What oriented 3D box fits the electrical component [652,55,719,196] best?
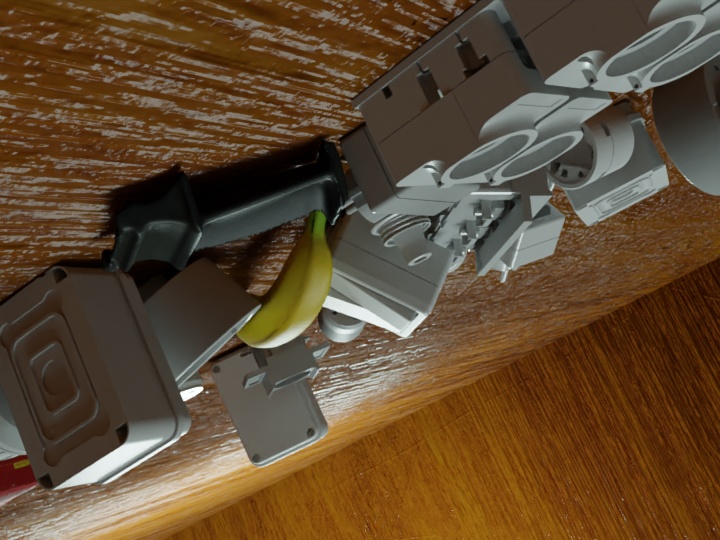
[{"bbox_3d":[0.255,-0.105,0.766,0.108,0.108,0.060,-14,170,-41],"label":"electrical component"}]

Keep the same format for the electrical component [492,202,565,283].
[{"bbox_3d":[0.116,-0.025,0.853,0.047,0.065,0.076,-18,137,-31],"label":"electrical component"}]

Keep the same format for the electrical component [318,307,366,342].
[{"bbox_3d":[-0.014,0.038,0.983,0.045,0.045,0.055,-22,167,-13],"label":"electrical component"}]

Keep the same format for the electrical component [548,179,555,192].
[{"bbox_3d":[0.126,-0.066,0.789,0.035,0.035,0.061,-33,-165,33],"label":"electrical component"}]

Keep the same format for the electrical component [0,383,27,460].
[{"bbox_3d":[-0.222,0.077,0.647,0.051,0.080,0.080,-24,169,22],"label":"electrical component"}]

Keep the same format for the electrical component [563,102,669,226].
[{"bbox_3d":[0.197,-0.082,0.855,0.078,0.057,0.113,-28,168,14],"label":"electrical component"}]

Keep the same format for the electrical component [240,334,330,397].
[{"bbox_3d":[-0.072,0.074,0.975,0.081,0.063,0.042,-21,168,-18],"label":"electrical component"}]

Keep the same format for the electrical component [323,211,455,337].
[{"bbox_3d":[0.007,0.001,0.756,0.061,0.096,0.061,-66,-176,-23],"label":"electrical component"}]

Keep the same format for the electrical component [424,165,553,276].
[{"bbox_3d":[0.082,-0.050,0.740,0.063,0.078,0.121,-1,164,-9],"label":"electrical component"}]

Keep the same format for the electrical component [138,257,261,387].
[{"bbox_3d":[-0.124,0.038,0.697,0.108,0.060,0.108,-43,180,0],"label":"electrical component"}]

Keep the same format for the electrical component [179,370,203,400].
[{"bbox_3d":[-0.151,0.075,0.837,0.045,0.055,0.045,-24,168,-5],"label":"electrical component"}]

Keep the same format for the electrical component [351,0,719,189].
[{"bbox_3d":[0.103,-0.108,0.547,0.186,0.060,0.105,-33,166,34],"label":"electrical component"}]

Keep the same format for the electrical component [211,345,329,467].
[{"bbox_3d":[-0.088,0.127,1.052,0.078,0.113,0.057,-26,171,5],"label":"electrical component"}]

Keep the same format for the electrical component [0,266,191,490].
[{"bbox_3d":[-0.157,0.061,0.620,0.078,0.113,0.057,-33,163,23],"label":"electrical component"}]

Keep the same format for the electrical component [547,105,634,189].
[{"bbox_3d":[0.160,-0.089,0.762,0.047,0.055,0.055,-21,168,-37],"label":"electrical component"}]

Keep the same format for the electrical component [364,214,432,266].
[{"bbox_3d":[0.026,-0.034,0.708,0.043,0.062,0.043,-24,168,-5],"label":"electrical component"}]

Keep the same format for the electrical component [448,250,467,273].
[{"bbox_3d":[0.064,-0.021,0.882,0.045,0.045,0.055,-26,168,6],"label":"electrical component"}]

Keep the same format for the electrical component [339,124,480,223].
[{"bbox_3d":[0.016,-0.053,0.642,0.076,0.047,0.083,-31,167,26],"label":"electrical component"}]
